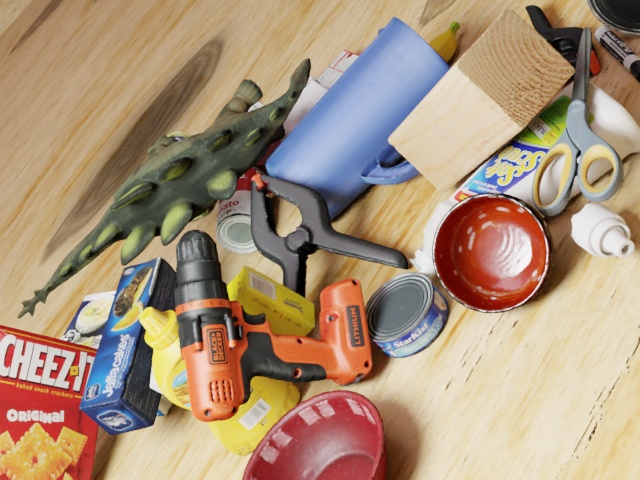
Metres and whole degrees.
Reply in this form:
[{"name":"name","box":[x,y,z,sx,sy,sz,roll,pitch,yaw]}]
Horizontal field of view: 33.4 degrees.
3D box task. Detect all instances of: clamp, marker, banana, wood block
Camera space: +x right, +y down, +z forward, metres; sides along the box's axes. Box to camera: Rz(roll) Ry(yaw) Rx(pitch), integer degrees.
[{"name":"clamp","box":[0.246,-0.211,1.222,0.120,0.039,0.172,-45,32,1]},{"name":"marker","box":[0.324,-0.197,1.137,0.020,0.020,0.121,-36,32,12]},{"name":"banana","box":[0.105,-0.212,1.391,0.198,0.037,0.069,-32,14,15]},{"name":"wood block","box":[0.158,-0.136,1.089,0.090,0.090,0.206,-47,1,-20]},{"name":"clamp","box":[-0.008,0.001,1.186,0.165,0.036,0.210,-32,64,10]}]

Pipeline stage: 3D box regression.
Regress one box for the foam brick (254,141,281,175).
[{"name":"foam brick","box":[-0.050,-0.114,1.431,0.053,0.051,0.078,6,57,50]}]

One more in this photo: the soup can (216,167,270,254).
[{"name":"soup can","box":[-0.098,-0.039,1.383,0.069,0.068,0.102,-28,35,23]}]

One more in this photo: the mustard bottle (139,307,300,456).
[{"name":"mustard bottle","box":[-0.111,0.131,1.075,0.096,0.191,0.058,-44,31,-1]}]

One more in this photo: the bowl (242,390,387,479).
[{"name":"bowl","box":[0.005,0.218,0.970,0.162,0.055,0.162,-29,34,22]}]

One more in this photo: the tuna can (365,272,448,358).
[{"name":"tuna can","box":[0.085,0.076,1.070,0.086,0.033,0.086,-29,34,22]}]

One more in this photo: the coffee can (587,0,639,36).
[{"name":"coffee can","box":[0.355,-0.306,1.150,0.103,0.102,0.140,-7,47,44]}]

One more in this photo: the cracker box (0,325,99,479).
[{"name":"cracker box","box":[-0.329,0.214,1.187,0.072,0.163,0.213,-9,68,40]}]

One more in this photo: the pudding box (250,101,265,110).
[{"name":"pudding box","box":[-0.105,-0.125,1.476,0.113,0.039,0.090,-54,-9,-19]}]

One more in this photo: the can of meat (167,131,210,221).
[{"name":"can of meat","box":[-0.192,-0.089,1.517,0.058,0.102,0.084,-21,40,32]}]

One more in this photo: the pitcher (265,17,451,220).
[{"name":"pitcher","box":[0.058,-0.131,1.270,0.243,0.145,0.149,-45,11,5]}]

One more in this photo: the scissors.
[{"name":"scissors","box":[0.256,-0.112,0.995,0.096,0.016,0.201,11,73,45]}]

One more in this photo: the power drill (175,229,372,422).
[{"name":"power drill","box":[-0.048,0.078,1.037,0.057,0.187,0.184,148,118,-62]}]

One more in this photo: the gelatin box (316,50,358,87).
[{"name":"gelatin box","box":[0.035,-0.224,1.486,0.073,0.030,0.089,-47,31,-4]}]

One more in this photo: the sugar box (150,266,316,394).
[{"name":"sugar box","box":[-0.095,0.113,1.135,0.176,0.093,0.048,-48,25,25]}]

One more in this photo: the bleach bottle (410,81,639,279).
[{"name":"bleach bottle","box":[0.196,-0.048,1.066,0.251,0.068,0.103,-42,34,8]}]
